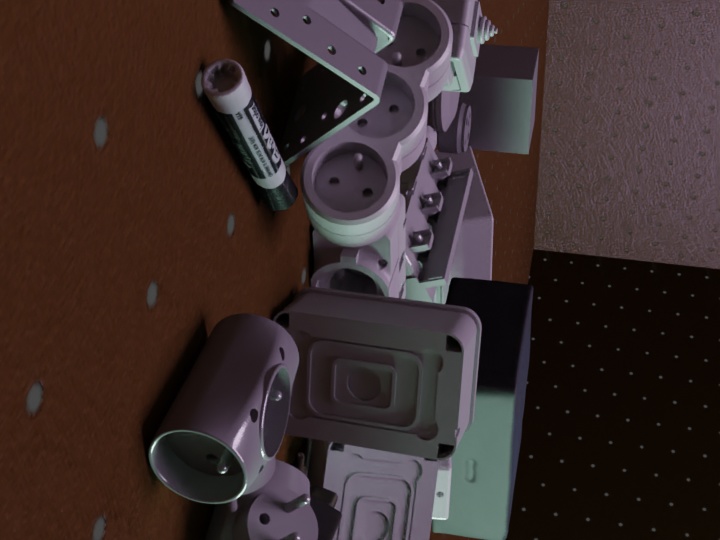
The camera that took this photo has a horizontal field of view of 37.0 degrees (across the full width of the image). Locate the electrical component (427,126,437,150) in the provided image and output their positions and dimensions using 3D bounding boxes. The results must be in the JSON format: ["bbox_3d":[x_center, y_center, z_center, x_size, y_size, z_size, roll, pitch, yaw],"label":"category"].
[{"bbox_3d":[0.042,-0.093,0.886,0.035,0.035,0.061,81,22,-52],"label":"electrical component"}]

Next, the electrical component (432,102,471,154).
[{"bbox_3d":[0.066,-0.125,0.931,0.045,0.055,0.045,7,90,-78],"label":"electrical component"}]

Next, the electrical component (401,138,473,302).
[{"bbox_3d":[0.033,-0.037,0.796,0.063,0.079,0.121,59,34,-35],"label":"electrical component"}]

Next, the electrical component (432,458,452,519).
[{"bbox_3d":[0.026,0.166,0.807,0.075,0.083,0.047,-80,172,-68],"label":"electrical component"}]

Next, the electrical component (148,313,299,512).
[{"bbox_3d":[-0.057,0.073,0.480,0.077,0.044,0.079,-68,161,-52],"label":"electrical component"}]

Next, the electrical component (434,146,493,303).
[{"bbox_3d":[0.086,-0.041,0.998,0.108,0.056,0.108,-100,-177,-45],"label":"electrical component"}]

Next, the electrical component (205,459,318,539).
[{"bbox_3d":[-0.045,0.127,0.513,0.079,0.043,0.077,-40,-152,49],"label":"electrical component"}]

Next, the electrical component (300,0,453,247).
[{"bbox_3d":[0.011,-0.076,0.599,0.073,0.052,0.138,84,26,-73],"label":"electrical component"}]

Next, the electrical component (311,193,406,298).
[{"bbox_3d":[0.000,0.000,0.696,0.055,0.050,0.089,-69,162,-50],"label":"electrical component"}]

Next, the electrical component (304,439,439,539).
[{"bbox_3d":[0.001,0.161,0.697,0.057,0.078,0.113,173,-74,-72],"label":"electrical component"}]

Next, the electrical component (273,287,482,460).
[{"bbox_3d":[0.009,0.057,0.620,0.057,0.113,0.078,-42,137,-68],"label":"electrical component"}]

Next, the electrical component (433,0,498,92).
[{"bbox_3d":[0.038,-0.147,0.685,0.062,0.096,0.061,45,53,-75],"label":"electrical component"}]

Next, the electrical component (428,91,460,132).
[{"bbox_3d":[0.052,-0.152,0.859,0.080,0.051,0.080,7,90,-78],"label":"electrical component"}]
